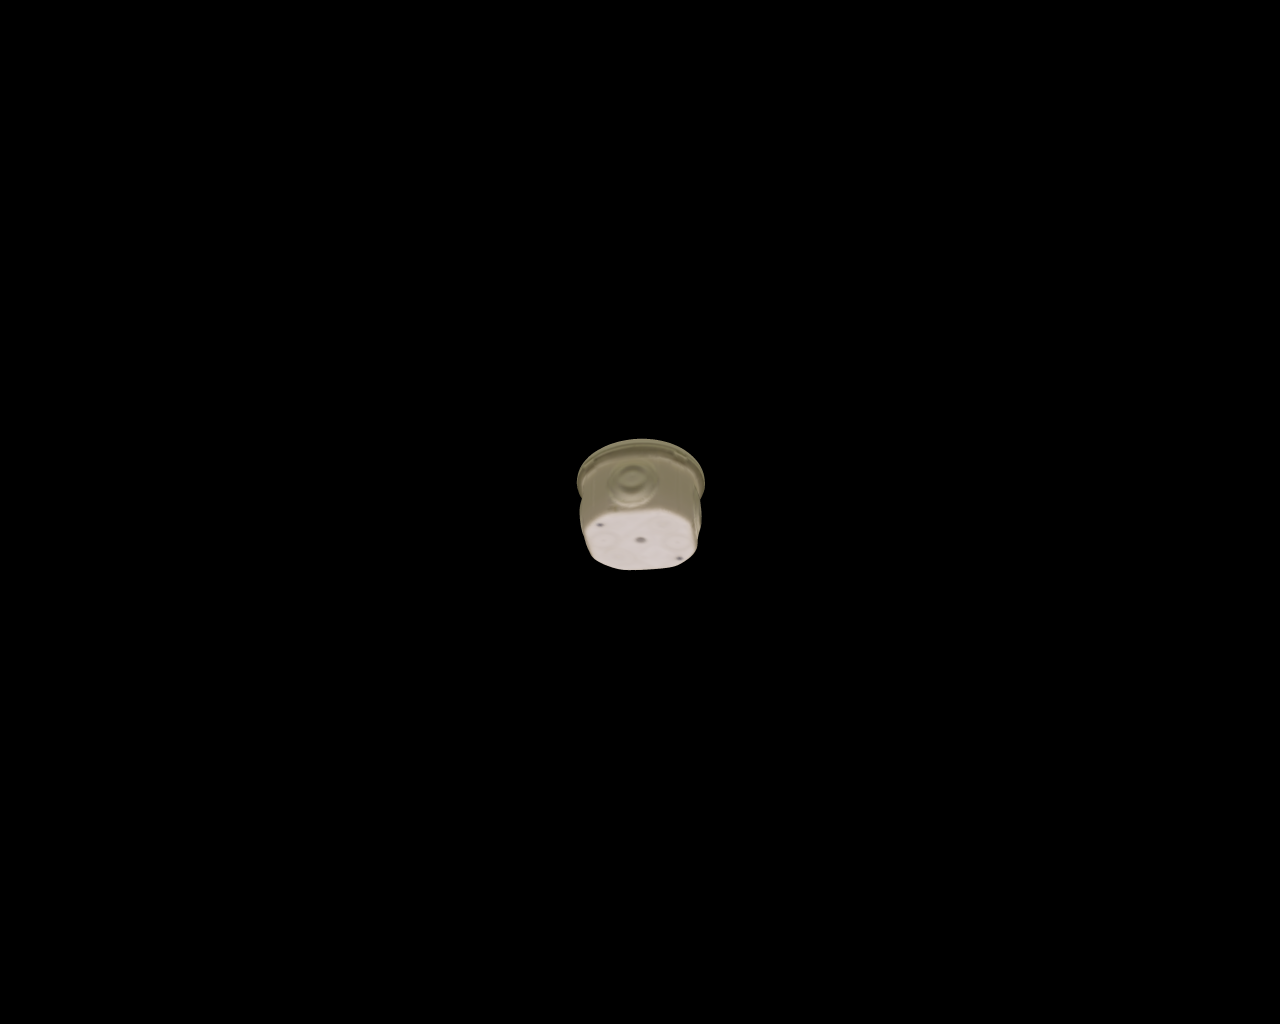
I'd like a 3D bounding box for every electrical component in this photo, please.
[{"bbox_3d":[0.001,-0.003,0.650,0.080,0.051,0.080,0,-35,0],"label":"electrical component"}]
